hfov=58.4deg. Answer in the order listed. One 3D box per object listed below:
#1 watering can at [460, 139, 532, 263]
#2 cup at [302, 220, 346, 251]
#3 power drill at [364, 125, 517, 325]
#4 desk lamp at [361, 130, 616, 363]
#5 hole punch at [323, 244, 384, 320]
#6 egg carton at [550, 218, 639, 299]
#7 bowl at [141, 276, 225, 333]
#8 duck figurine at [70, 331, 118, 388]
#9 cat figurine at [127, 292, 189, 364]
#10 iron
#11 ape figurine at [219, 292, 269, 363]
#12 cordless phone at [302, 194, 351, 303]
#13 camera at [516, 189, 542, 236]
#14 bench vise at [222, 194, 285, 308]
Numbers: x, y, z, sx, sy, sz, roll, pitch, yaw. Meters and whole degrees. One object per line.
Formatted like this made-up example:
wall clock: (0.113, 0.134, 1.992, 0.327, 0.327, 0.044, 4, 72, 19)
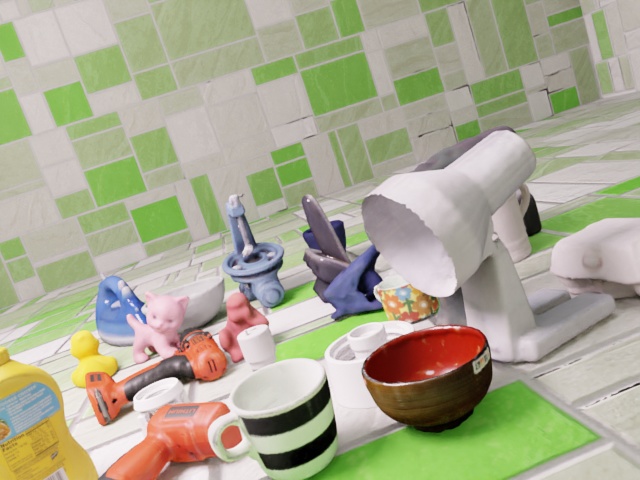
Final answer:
watering can: (0.243, -0.058, 0.872, 0.173, 0.194, 0.100, -26, 12, -39)
cup: (0.011, 0.016, 1.216, 0.092, 0.095, 0.117, -26, 12, -37)
power drill: (0.170, -0.010, 0.695, 0.230, 0.208, 0.075, -22, 10, -22)
desk lamp: (0.163, 0.010, 0.570, 0.204, 0.214, 0.117, -23, 10, -23)
hole punch: (0.057, 0.060, 0.875, 0.101, 0.091, 0.109, -14, 10, 25)
egg carton: (0.332, 0.020, 0.627, 0.107, 0.069, 0.150, -23, 10, -23)
bowl: (-0.254, 0.134, 1.114, 0.167, 0.075, 0.167, -18, 9, 3)
duck figurine: (-0.396, 0.198, 0.980, 0.078, 0.086, 0.104, -23, 10, -23)
cat figurine: (-0.277, 0.141, 0.981, 0.127, 0.118, 0.067, -14, 10, 25)
iron: (-0.410, 0.135, 1.202, 0.119, 0.141, 0.257, -24, 11, -31)
ape figurine: (-0.114, 0.122, 0.845, 0.077, 0.092, 0.076, -16, 10, 18)
cordless phone: (0.009, 0.004, 1.006, 0.094, 0.185, 0.147, -21, 10, -12)
camera: (0.286, -0.044, 1.002, 0.137, 0.101, 0.143, -22, 10, -18)
bench vise: (-0.154, 0.022, 1.116, 0.122, 0.220, 0.206, -25, 11, -34)
